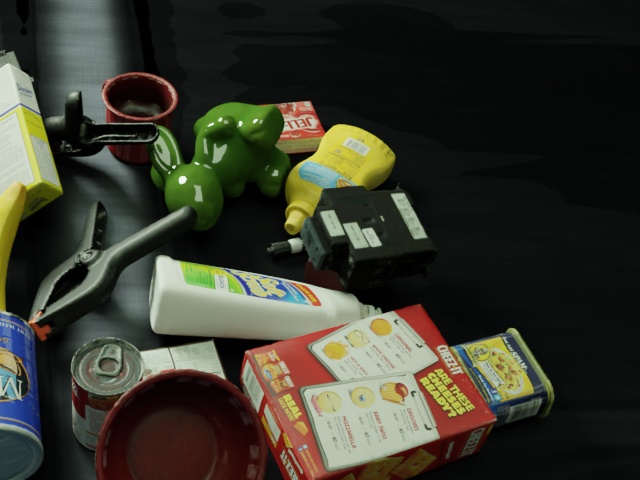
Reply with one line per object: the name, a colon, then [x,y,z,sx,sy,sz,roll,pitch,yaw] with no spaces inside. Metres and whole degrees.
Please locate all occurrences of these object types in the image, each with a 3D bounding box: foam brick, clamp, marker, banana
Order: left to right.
banana: [-0.343,0.032,1.142,0.070,0.037,0.198,-17,61,19]
clamp: [-0.286,-0.133,1.261,0.172,0.120,0.039,-10,59,38]
clamp: [-0.236,0.026,1.165,0.165,0.036,0.209,-2,40,33]
marker: [-0.008,0.002,1.286,0.121,0.020,0.020,-14,51,-24]
foam brick: [0.020,0.027,1.244,0.053,0.051,0.078,23,46,10]

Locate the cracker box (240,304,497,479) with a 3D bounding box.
cracker box: [0.045,0.169,1.099,0.213,0.072,0.164,-13,51,-25]

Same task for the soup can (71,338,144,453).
soup can: [-0.207,0.153,1.037,0.068,0.102,0.068,6,46,-7]

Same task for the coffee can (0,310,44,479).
coffee can: [-0.319,0.151,1.013,0.102,0.103,0.140,-3,47,-16]

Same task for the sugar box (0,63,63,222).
sugar box: [-0.364,-0.109,1.243,0.093,0.048,0.176,-29,61,17]

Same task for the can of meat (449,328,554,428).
can of meat: [0.190,0.153,1.156,0.083,0.057,0.102,-12,49,-20]

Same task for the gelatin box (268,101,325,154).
gelatin box: [-0.043,-0.149,1.417,0.089,0.030,0.073,-7,48,-18]

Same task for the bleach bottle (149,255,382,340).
bleach bottle: [-0.057,0.072,1.172,0.250,0.068,0.102,7,20,-14]

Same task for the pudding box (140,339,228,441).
pudding box: [-0.138,0.160,1.091,0.090,0.039,0.113,-7,51,-20]

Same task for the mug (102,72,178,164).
mug: [-0.236,-0.157,1.346,0.117,0.082,0.093,38,50,23]

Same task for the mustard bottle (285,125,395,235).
mustard bottle: [0.012,-0.067,1.329,0.096,0.058,0.191,30,47,12]

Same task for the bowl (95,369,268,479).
bowl: [-0.134,0.202,1.007,0.162,0.055,0.162,2,84,-19]
